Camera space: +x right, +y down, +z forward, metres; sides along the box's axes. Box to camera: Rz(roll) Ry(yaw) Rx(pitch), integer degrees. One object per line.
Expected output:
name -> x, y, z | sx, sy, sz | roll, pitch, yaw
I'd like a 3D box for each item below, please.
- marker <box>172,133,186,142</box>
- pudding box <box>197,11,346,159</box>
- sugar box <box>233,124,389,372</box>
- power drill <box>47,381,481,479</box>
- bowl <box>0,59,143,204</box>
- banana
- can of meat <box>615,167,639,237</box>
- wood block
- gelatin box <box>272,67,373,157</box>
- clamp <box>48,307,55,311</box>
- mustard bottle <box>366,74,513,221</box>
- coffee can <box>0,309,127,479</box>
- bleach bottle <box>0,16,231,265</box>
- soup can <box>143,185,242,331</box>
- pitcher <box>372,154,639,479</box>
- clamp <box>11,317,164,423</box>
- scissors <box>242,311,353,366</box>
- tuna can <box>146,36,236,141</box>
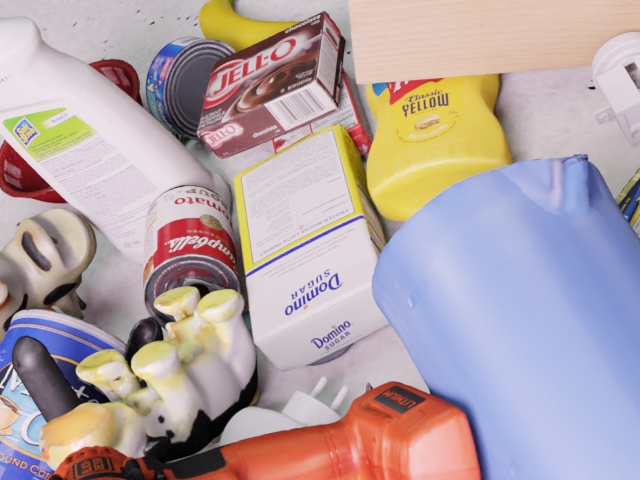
marker -> -0.131, -0.089, 0.939 | 0.121, 0.020, 0.020 | -50, 42, -11
pudding box -> -0.038, -0.121, 0.836 | 0.114, 0.039, 0.090 | -18, 43, 24
sugar box -> -0.005, 0.001, 0.727 | 0.093, 0.048, 0.176 | -27, 41, 13
power drill -> -0.028, 0.113, 0.472 | 0.187, 0.057, 0.185 | -9, 4, -15
bowl -> -0.216, -0.088, 0.973 | 0.162, 0.055, 0.162 | -20, 45, 21
banana -> -0.060, -0.192, 0.962 | 0.069, 0.037, 0.198 | -47, 42, -6
can of meat -> 0.200, 0.007, 0.585 | 0.102, 0.057, 0.084 | -49, 40, -11
wood block -> 0.122, -0.173, 0.718 | 0.206, 0.091, 0.090 | -4, 49, 6
gelatin box -> -0.001, -0.087, 0.833 | 0.073, 0.030, 0.089 | -28, 41, 13
clamp -> -0.299, 0.125, 0.863 | 0.210, 0.036, 0.165 | -35, 41, 3
mustard bottle -> 0.081, -0.103, 0.766 | 0.096, 0.058, 0.191 | -15, 47, 17
coffee can -> -0.193, 0.133, 0.730 | 0.103, 0.102, 0.140 | -2, 54, 35
bleach bottle -> -0.174, -0.084, 0.791 | 0.103, 0.250, 0.068 | -24, 44, 17
soup can -> -0.094, 0.013, 0.775 | 0.068, 0.068, 0.102 | -30, 31, 11
pitcher -> 0.127, 0.094, 0.498 | 0.145, 0.149, 0.243 | -33, 56, 11
clamp -> -0.144, 0.132, 0.673 | 0.039, 0.120, 0.171 | -12, 77, 40
scissors -> -0.052, 0.074, 0.741 | 0.202, 0.016, 0.096 | -30, 39, 11
tuna can -> -0.104, -0.129, 0.904 | 0.034, 0.086, 0.086 | 21, 69, 46
